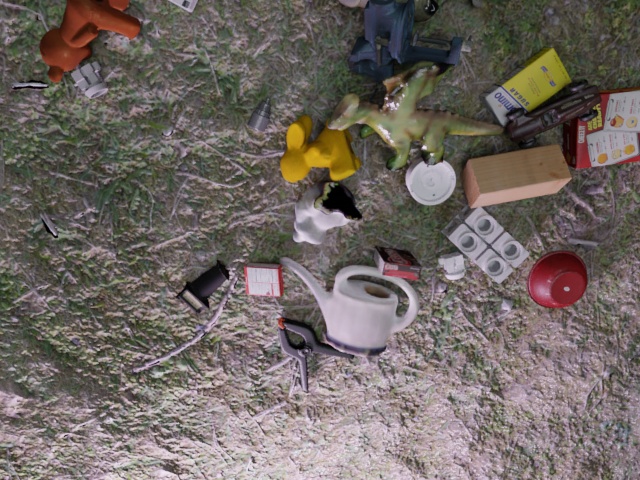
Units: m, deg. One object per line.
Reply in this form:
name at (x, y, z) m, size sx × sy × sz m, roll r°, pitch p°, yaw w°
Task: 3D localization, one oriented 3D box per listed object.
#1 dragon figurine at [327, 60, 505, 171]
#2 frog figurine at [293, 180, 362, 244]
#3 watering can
dragon figurine at (0.211, -0.262, 1.043) m, size 0.411 × 0.238 × 0.124 m, roll -12°, pitch 65°, yaw -6°
frog figurine at (0.004, -0.059, 1.171) m, size 0.138 × 0.157 × 0.124 m, roll -4°, pitch 69°, yaw -33°
watering can at (0.060, 0.158, 1.242) m, size 0.348 × 0.105 × 0.221 m, roll 12°, pitch 107°, yaw 5°
